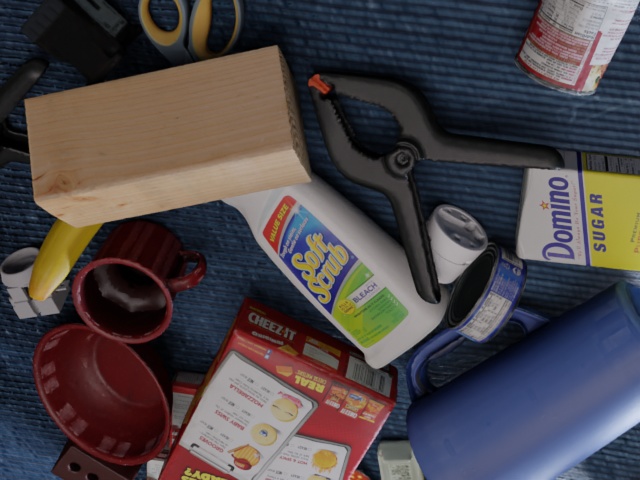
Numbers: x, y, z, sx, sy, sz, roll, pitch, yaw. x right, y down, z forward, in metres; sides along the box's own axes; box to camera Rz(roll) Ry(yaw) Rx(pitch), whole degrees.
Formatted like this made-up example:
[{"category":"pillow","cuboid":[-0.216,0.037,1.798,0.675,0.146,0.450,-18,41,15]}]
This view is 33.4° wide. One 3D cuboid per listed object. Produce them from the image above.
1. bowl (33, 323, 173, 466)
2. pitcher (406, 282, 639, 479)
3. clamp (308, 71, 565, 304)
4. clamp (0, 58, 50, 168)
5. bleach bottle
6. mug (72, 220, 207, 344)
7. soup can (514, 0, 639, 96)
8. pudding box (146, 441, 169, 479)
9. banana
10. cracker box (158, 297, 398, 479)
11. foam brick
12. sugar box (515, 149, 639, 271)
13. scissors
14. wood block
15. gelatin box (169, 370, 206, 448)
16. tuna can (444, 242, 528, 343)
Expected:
[{"category":"bowl","cuboid":[-0.203,0.141,1.055,0.162,0.055,0.162,13,121,23]},{"category":"pitcher","cuboid":[0.200,0.135,0.963,0.243,0.145,0.149,-39,120,24]},{"category":"clamp","cuboid":[0.069,-0.058,0.878,0.210,0.036,0.165,35,107,5]},{"category":"clamp","cuboid":[-0.288,-0.104,0.941,0.171,0.039,0.120,-2,125,9]},{"category":"bleach bottle","cuboid":[-0.006,0.001,0.946,0.250,0.068,0.103,41,126,-11]},{"category":"mug","cuboid":[-0.159,0.032,0.979,0.117,0.081,0.093,-11,119,17]},{"category":"soup can","cuboid":[0.197,-0.169,0.801,0.068,0.068,0.102,18,122,-2]},{"category":"pudding box","cuboid":[-0.140,0.267,1.147,0.090,0.039,0.113,8,124,4]},{"category":"banana","cuboid":[-0.192,-0.030,0.941,0.198,0.070,0.037,-42,124,10]},{"category":"cracker box","cuboid":[-0.043,0.181,1.026,0.164,0.072,0.214,25,118,-5]},{"category":"foam brick","cuboid":[-0.235,0.236,1.136,0.078,0.051,0.053,34,121,-11]},{"category":"sugar box","cuboid":[0.257,-0.022,0.894,0.176,0.048,0.093,4,122,6]},{"category":"scissors","cuboid":[-0.123,-0.136,0.908,0.096,0.016,0.202,23,123,-3]},{"category":"wood block","cuboid":[-0.119,-0.079,0.858,0.206,0.090,0.091,-11,76,7]},{"category":"gelatin box","cuboid":[-0.115,0.179,1.093,0.073,0.030,0.089,8,121,4]},{"category":"tuna can","cuboid":[0.145,0.046,0.932,0.033,0.086,0.086,28,122,-9]}]
